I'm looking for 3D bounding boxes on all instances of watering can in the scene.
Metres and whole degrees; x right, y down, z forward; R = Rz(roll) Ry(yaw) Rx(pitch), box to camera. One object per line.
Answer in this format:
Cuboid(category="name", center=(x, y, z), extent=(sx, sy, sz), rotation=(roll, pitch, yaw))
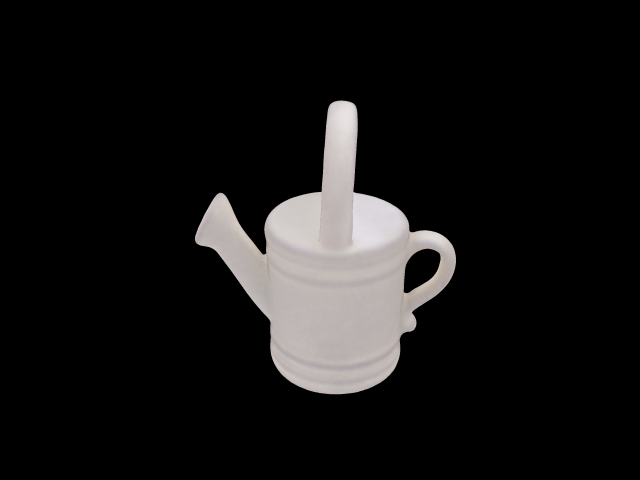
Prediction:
Cuboid(category="watering can", center=(0.004, 0.003, 0.398), extent=(0.173, 0.194, 0.100), rotation=(-8, 29, -15))
